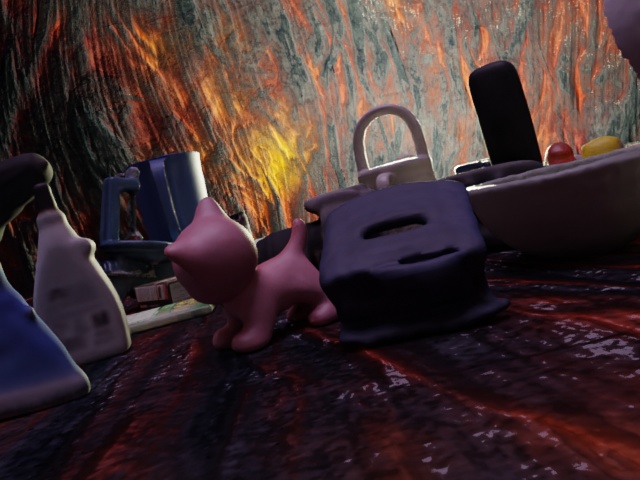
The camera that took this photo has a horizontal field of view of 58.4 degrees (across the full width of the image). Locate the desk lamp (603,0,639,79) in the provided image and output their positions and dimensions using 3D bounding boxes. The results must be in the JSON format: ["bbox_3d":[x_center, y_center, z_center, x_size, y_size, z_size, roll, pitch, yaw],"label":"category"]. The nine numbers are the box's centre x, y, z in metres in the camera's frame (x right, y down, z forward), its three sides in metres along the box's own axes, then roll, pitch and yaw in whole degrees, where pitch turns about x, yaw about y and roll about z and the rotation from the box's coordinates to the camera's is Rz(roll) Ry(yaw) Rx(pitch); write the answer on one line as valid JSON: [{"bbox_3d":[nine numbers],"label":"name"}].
[{"bbox_3d":[0.292,-0.111,0.332,0.118,0.213,0.202,-17,5,-32],"label":"desk lamp"}]

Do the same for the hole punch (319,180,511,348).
[{"bbox_3d":[0.056,0.010,0.373,0.108,0.091,0.101,-13,4,11],"label":"hole punch"}]

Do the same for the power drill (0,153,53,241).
[{"bbox_3d":[-0.348,0.038,0.585,0.229,0.208,0.076,-13,4,12],"label":"power drill"}]

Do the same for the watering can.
[{"bbox_3d":[0.100,-0.080,0.756,0.101,0.194,0.173,-14,4,-1],"label":"watering can"}]

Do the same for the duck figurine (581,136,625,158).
[{"bbox_3d":[0.313,-0.070,0.633,0.104,0.086,0.077,-14,4,2],"label":"duck figurine"}]

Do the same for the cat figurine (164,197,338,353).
[{"bbox_3d":[-0.056,0.020,0.437,0.128,0.118,0.067,-17,5,-32],"label":"cat figurine"}]

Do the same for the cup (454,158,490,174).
[{"bbox_3d":[0.319,-0.108,1.111,0.091,0.095,0.118,-14,4,-2],"label":"cup"}]

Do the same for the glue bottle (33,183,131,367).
[{"bbox_3d":[-0.236,0.031,0.536,0.078,0.173,0.037,-15,4,-14],"label":"glue bottle"}]

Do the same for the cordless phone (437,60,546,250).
[{"bbox_3d":[0.166,-0.083,0.607,0.147,0.185,0.094,-12,5,33],"label":"cordless phone"}]

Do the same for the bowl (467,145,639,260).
[{"bbox_3d":[0.208,-0.026,0.465,0.167,0.075,0.167,-14,4,1],"label":"bowl"}]

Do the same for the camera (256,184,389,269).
[{"bbox_3d":[0.006,0.002,0.603,0.136,0.101,0.143,-14,4,4],"label":"camera"}]

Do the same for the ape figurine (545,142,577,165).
[{"bbox_3d":[0.302,-0.076,0.714,0.077,0.092,0.076,-13,4,21],"label":"ape figurine"}]

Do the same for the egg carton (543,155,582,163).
[{"bbox_3d":[0.312,-0.074,0.814,0.150,0.069,0.107,-15,4,-18],"label":"egg carton"}]

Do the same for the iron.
[{"bbox_3d":[-0.300,0.069,0.442,0.257,0.141,0.119,-13,4,17],"label":"iron"}]

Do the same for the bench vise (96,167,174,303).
[{"bbox_3d":[-0.309,0.002,0.874,0.121,0.220,0.208,-12,5,35],"label":"bench vise"}]
